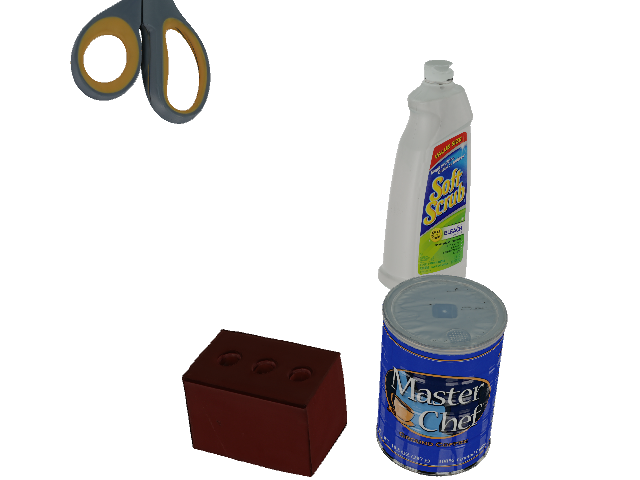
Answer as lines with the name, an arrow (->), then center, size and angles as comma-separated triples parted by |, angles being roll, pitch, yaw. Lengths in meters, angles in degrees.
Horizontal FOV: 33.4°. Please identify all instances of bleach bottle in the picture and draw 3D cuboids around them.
bleach bottle -> 0.118, -0.071, 1.172 | 0.102, 0.251, 0.068 | -14, 26, -30

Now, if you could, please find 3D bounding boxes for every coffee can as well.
coffee can -> 0.101, 0.115, 0.913 | 0.103, 0.140, 0.103 | 0, 33, 0

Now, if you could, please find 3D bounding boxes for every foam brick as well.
foam brick -> -0.031, 0.091, 0.604 | 0.078, 0.051, 0.053 | 9, 30, 21

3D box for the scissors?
scissors -> -0.124, -0.168, 0.687 | 0.096, 0.202, 0.016 | -9, -14, -25
